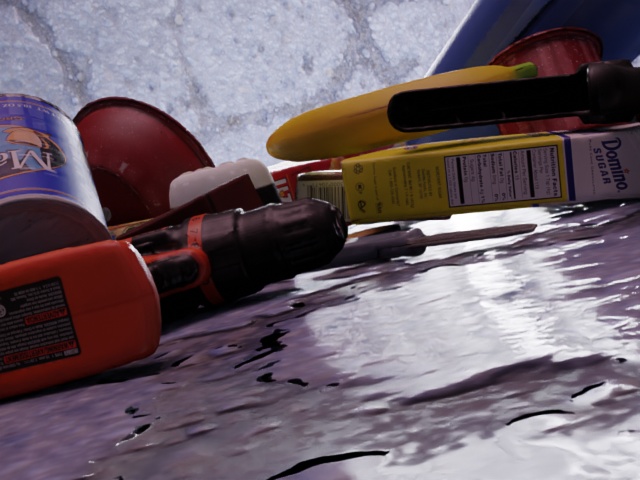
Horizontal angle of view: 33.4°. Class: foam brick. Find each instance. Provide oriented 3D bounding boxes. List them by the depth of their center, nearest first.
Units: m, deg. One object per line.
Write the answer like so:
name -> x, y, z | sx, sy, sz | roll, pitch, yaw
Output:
foam brick -> -0.075, 0.001, 0.663 | 0.078, 0.053, 0.051 | -23, 6, 31

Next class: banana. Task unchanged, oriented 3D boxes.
banana -> 0.045, -0.080, 0.707 | 0.198, 0.037, 0.069 | -12, -2, 21

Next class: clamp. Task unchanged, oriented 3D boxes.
clamp -> 0.155, -0.085, 0.622 | 0.209, 0.036, 0.165 | -10, 8, -41

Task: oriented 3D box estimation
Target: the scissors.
scissors -> 0.055, -0.001, 0.623 | 0.202, 0.016, 0.096 | -10, 6, 38

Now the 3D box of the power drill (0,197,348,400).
power drill -> -0.086, 0.023, 0.535 | 0.184, 0.057, 0.187 | -17, 1, 13

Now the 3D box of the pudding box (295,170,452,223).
pudding box -> 0.038, -0.032, 0.794 | 0.113, 0.039, 0.090 | 0, 4, -1

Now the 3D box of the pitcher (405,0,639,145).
pitcher -> 0.161, -0.146, 0.837 | 0.149, 0.145, 0.243 | 18, -46, -23

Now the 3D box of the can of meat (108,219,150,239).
can of meat -> -0.152, 0.017, 0.781 | 0.084, 0.057, 0.102 | -10, 6, 23

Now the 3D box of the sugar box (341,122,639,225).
sugar box -> 0.109, -0.042, 0.656 | 0.176, 0.048, 0.093 | -8, 6, 16

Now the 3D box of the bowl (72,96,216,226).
bowl -> -0.155, -0.031, 0.858 | 0.162, 0.162, 0.055 | -11, 24, 37

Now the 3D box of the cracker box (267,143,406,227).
cracker box -> -0.021, -0.040, 0.956 | 0.213, 0.072, 0.164 | -19, 7, -41

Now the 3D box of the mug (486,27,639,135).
mug -> 0.176, -0.087, 0.742 | 0.117, 0.081, 0.093 | -5, -28, -20

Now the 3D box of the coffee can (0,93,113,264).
coffee can -> -0.194, -0.019, 0.690 | 0.102, 0.103, 0.140 | -15, 38, -11
